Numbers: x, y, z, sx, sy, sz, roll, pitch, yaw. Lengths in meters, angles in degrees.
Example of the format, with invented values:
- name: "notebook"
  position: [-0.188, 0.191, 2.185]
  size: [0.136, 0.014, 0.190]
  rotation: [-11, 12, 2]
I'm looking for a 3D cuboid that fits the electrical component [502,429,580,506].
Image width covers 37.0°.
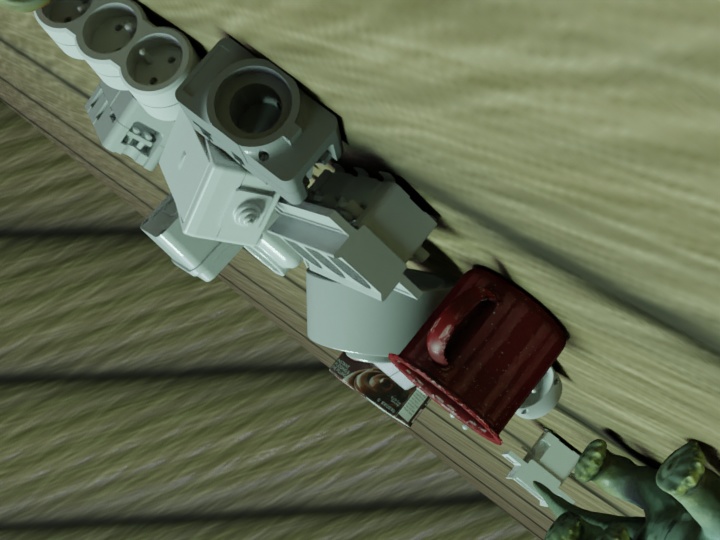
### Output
- name: "electrical component"
  position: [0.187, 0.200, 1.089]
  size: [0.081, 0.063, 0.042]
  rotation: [38, 170, 5]

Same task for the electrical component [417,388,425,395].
- name: "electrical component"
  position: [0.063, 0.073, 0.951]
  size: [0.062, 0.061, 0.096]
  rotation: [40, 172, -13]

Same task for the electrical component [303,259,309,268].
- name: "electrical component"
  position: [0.000, 0.000, 0.910]
  size: [0.099, 0.064, 0.099]
  rotation: [44, 162, 18]

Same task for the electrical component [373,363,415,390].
- name: "electrical component"
  position: [0.061, 0.066, 0.862]
  size: [0.077, 0.065, 0.047]
  rotation: [41, 136, -14]

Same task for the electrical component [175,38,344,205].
- name: "electrical component"
  position: [-0.059, -0.089, 0.642]
  size: [0.089, 0.050, 0.055]
  rotation: [38, 172, 11]

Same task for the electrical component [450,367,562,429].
- name: "electrical component"
  position: [0.100, 0.085, 0.792]
  size: [0.077, 0.079, 0.044]
  rotation: [46, -179, -39]

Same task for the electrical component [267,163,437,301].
- name: "electrical component"
  position: [-0.006, -0.028, 0.695]
  size: [0.079, 0.063, 0.121]
  rotation: [42, 171, -24]

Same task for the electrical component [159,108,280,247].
- name: "electrical component"
  position: [-0.091, -0.062, 0.707]
  size: [0.061, 0.061, 0.096]
  rotation: [9, -142, -28]

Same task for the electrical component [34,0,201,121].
- name: "electrical component"
  position: [-0.161, -0.150, 0.755]
  size: [0.138, 0.052, 0.073]
  rotation: [36, 171, 21]

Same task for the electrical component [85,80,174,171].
- name: "electrical component"
  position: [-0.188, -0.133, 0.900]
  size: [0.050, 0.055, 0.089]
  rotation: [27, -164, -36]

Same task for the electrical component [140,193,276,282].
- name: "electrical component"
  position: [-0.119, -0.052, 0.894]
  size: [0.057, 0.113, 0.078]
  rotation: [46, 170, -24]

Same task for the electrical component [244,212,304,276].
- name: "electrical component"
  position: [-0.072, -0.034, 0.971]
  size: [0.054, 0.059, 0.095]
  rotation: [41, 172, -12]

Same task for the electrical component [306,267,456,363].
- name: "electrical component"
  position: [0.012, 0.034, 0.776]
  size: [0.108, 0.060, 0.108]
  rotation: [5, -171, -1]
